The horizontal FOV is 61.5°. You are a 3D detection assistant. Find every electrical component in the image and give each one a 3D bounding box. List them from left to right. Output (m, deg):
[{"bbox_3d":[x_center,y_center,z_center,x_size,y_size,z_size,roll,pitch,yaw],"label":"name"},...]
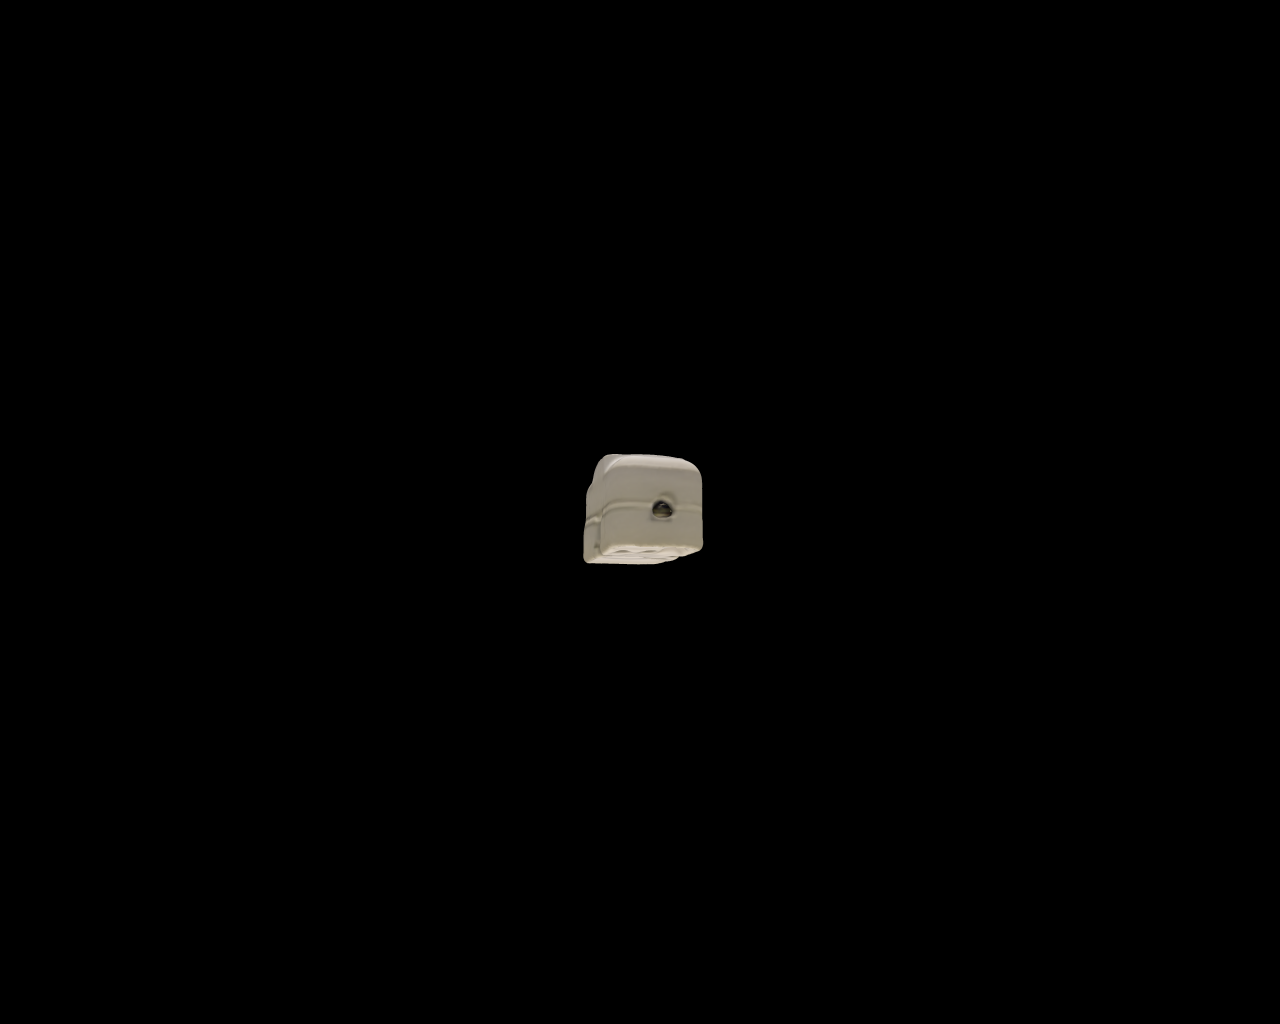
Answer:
[{"bbox_3d":[0.001,-0.003,0.650,0.054,0.059,0.095,3,-10,-15],"label":"electrical component"}]
